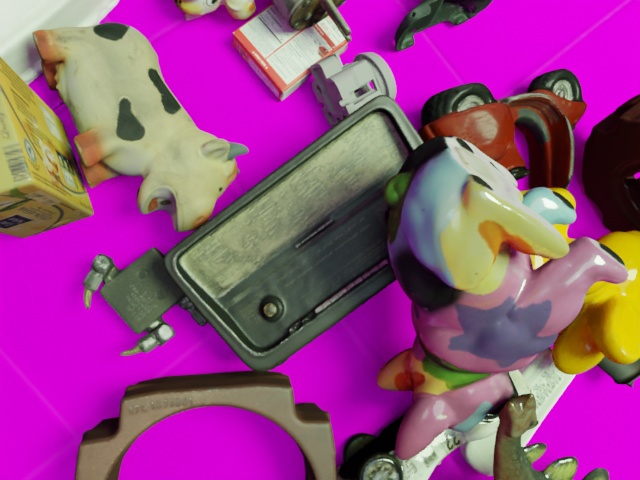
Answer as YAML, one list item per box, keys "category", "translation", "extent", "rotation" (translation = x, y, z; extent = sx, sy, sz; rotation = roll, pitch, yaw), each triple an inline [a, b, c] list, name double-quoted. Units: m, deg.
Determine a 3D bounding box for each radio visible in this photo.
- category: "radio"
  translation: [-0.001, -0.001, 0.458]
  extent: [0.229, 0.073, 0.131]
  rotation: [-36, 92, 5]

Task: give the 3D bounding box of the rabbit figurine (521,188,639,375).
- category: "rabbit figurine"
  translation: [0.234, 0.033, 0.481]
  extent: [0.173, 0.122, 0.162]
  rotation: [-1, 67, -16]

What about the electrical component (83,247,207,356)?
- category: "electrical component"
  translation: [-0.155, 0.051, 0.468]
  extent: [0.078, 0.045, 0.102]
  rotation: [-35, 92, -9]

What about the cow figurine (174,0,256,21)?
- category: "cow figurine"
  translation: [-0.134, -0.258, 0.484]
  extent: [0.098, 0.068, 0.167]
  rotation: [-35, 89, -5]

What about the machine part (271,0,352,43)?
- category: "machine part"
  translation: [-0.042, -0.275, 0.466]
  extent: [0.079, 0.079, 0.243]
  rotation: [-35, 90, -10]

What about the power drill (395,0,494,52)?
- category: "power drill"
  translation: [0.068, -0.296, 0.522]
  extent: [0.232, 0.086, 0.207]
  rotation: [-23, 83, -3]

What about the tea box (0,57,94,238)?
- category: "tea box"
  translation: [-0.233, -0.061, 0.400]
  extent: [0.068, 0.169, 0.098]
  rotation: [-20, 88, -11]

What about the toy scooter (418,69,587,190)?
- category: "toy scooter"
  translation: [0.189, -0.089, 0.525]
  extent: [0.184, 0.075, 0.135]
  rotation: [-13, 89, -15]

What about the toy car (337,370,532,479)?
- category: "toy car"
  translation: [0.098, 0.175, 0.486]
  extent: [0.202, 0.073, 0.056]
  rotation: [-33, 91, -10]

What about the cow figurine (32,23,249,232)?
- category: "cow figurine"
  translation: [-0.147, -0.095, 0.460]
  extent: [0.127, 0.085, 0.195]
  rotation: [-24, 82, -20]

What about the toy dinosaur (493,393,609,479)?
- category: "toy dinosaur"
  translation: [0.208, 0.323, 0.455]
  extent: [0.199, 0.105, 0.470]
  rotation: [-15, 108, -7]

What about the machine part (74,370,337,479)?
- category: "machine part"
  translation: [-0.089, 0.215, 0.447]
  extent: [0.201, 0.087, 0.201]
  rotation: [-2, 86, -8]

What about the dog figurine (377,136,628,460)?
- category: "dog figurine"
  translation: [0.091, 0.056, 0.387]
  extent: [0.191, 0.109, 0.219]
  rotation: [22, 116, -23]

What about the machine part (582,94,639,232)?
- category: "machine part"
  translation: [0.320, -0.047, 0.492]
  extent: [0.056, 0.179, 0.179]
  rotation: [-30, 91, -7]

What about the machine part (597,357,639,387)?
- category: "machine part"
  translation: [0.268, 0.086, 0.537]
  extent: [0.084, 0.039, 0.139]
  rotation: [-42, 80, -19]
